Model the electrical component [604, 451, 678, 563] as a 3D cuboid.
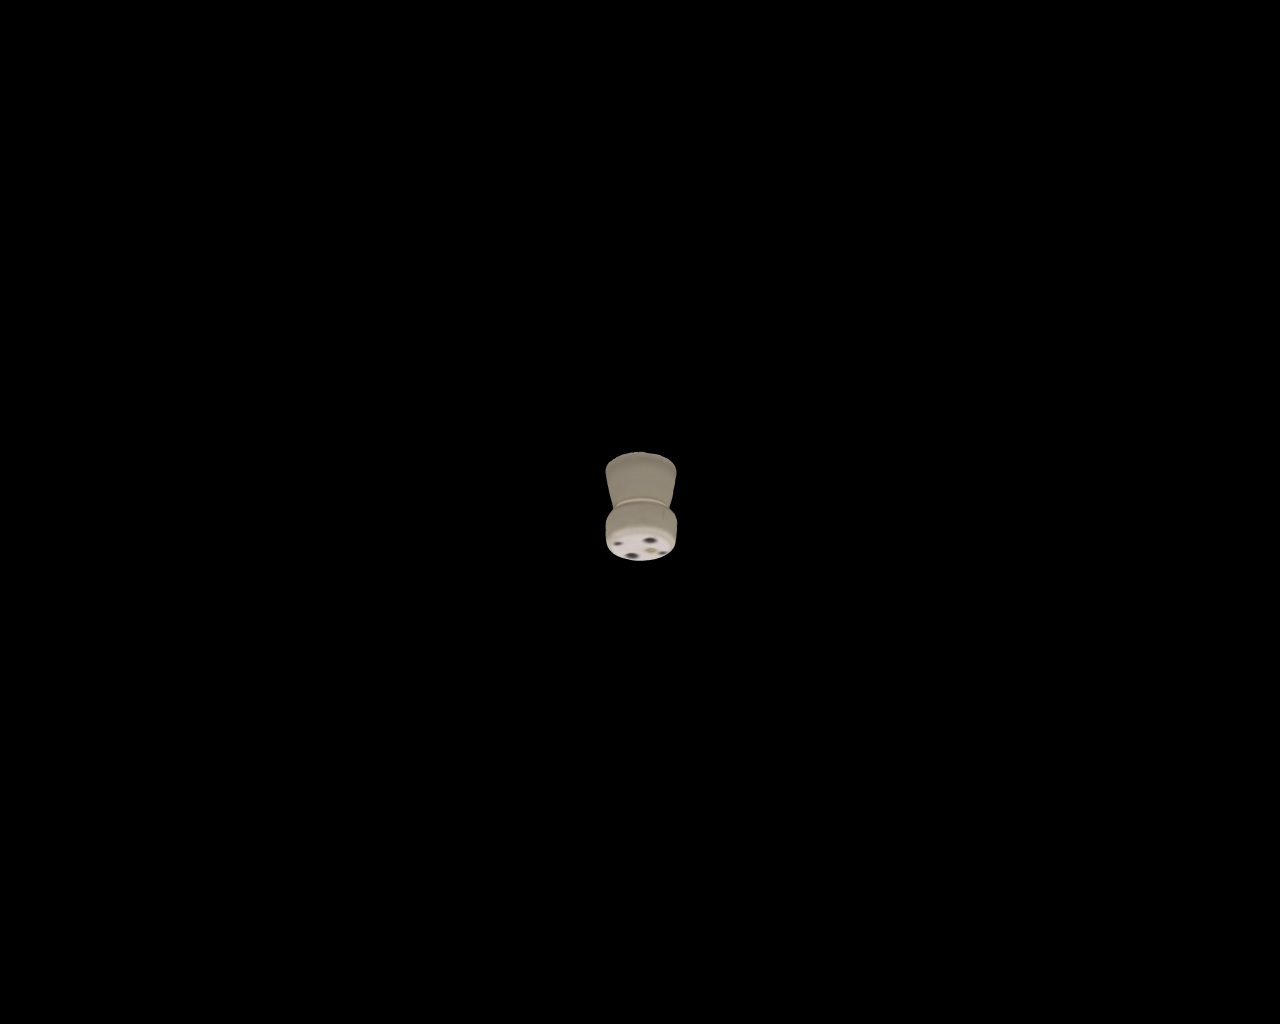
[{"bbox_3d":[0.001,-0.003,0.650,0.045,0.055,0.044,0,-29,0],"label":"electrical component"}]
